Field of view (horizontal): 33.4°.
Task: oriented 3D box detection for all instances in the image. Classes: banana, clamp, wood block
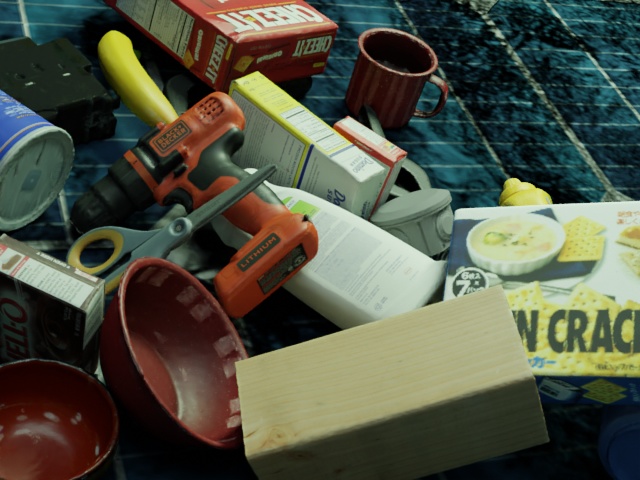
[{"bbox_3d":[-0.190,-0.169,1.087,0.069,0.037,0.198,19,25,-32],"label":"banana"},{"bbox_3d":[-0.101,-0.159,1.149,0.164,0.036,0.209,18,37,0],"label":"clamp"},{"bbox_3d":[0.052,0.119,0.785,0.206,0.090,0.091,-17,46,6],"label":"wood block"},{"bbox_3d":[0.063,-0.083,1.127,0.171,0.039,0.120,40,50,17],"label":"clamp"}]

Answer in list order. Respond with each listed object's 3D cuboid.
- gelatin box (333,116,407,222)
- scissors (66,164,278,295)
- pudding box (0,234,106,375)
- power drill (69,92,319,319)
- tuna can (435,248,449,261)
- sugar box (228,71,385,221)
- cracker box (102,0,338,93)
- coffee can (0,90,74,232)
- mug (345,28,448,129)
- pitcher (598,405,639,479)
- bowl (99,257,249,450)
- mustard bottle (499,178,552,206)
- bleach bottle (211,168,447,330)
[{"bbox_3d":[0.037,-0.067,1.059,0.073,0.089,0.030,34,40,17],"label":"gelatin box"},{"bbox_3d":[-0.135,-0.014,0.899,0.096,0.016,0.201,39,82,27],"label":"scissors"},{"bbox_3d":[-0.211,0.059,0.804,0.090,0.114,0.039,23,44,6],"label":"pudding box"},{"bbox_3d":[-0.106,-0.022,0.936,0.184,0.057,0.188,-40,67,-7],"label":"power drill"},{"bbox_3d":[0.148,0.040,1.025,0.086,0.034,0.086,11,41,-10],"label":"tuna can"},{"bbox_3d":[-0.023,-0.079,1.046,0.176,0.093,0.048,38,44,20],"label":"sugar box"},{"bbox_3d":[-0.112,-0.254,1.179,0.214,0.072,0.163,40,38,27],"label":"cracker box"},{"bbox_3d":[-0.303,-0.087,0.938,0.140,0.103,0.102,33,42,15],"label":"coffee can"},{"bbox_3d":[0.087,-0.176,1.206,0.117,0.082,0.093,23,40,4],"label":"mug"},{"bbox_3d":[0.315,0.102,0.944,0.149,0.145,0.242,24,43,8],"label":"pitcher"},{"bbox_3d":[-0.116,0.095,0.811,0.162,0.055,0.162,48,22,-27],"label":"bowl"},{"bbox_3d":[0.218,0.006,1.045,0.058,0.096,0.191,-22,44,7],"label":"mustard bottle"},{"bbox_3d":[-0.006,0.001,0.977,0.251,0.068,0.102,35,63,19],"label":"bleach bottle"}]
